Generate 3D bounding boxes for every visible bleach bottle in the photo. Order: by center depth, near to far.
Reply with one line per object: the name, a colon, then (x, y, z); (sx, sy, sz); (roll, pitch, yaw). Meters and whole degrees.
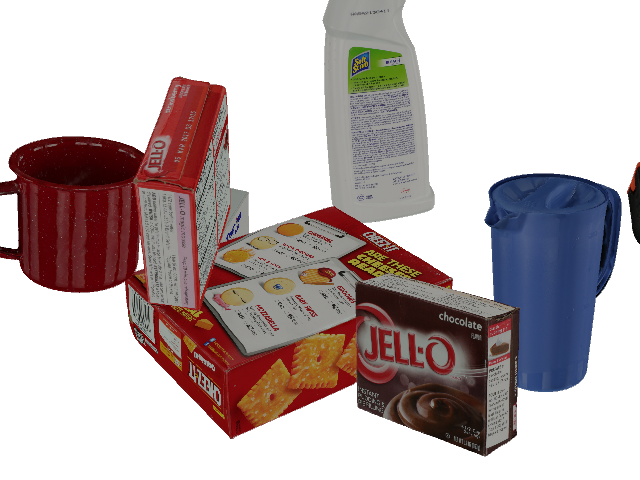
bleach bottle: (0.054, -0.142, 0.986); (0.102, 0.251, 0.068); (-10, 30, -14)

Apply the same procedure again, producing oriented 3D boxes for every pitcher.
pitcher: (0.273, 0.048, 1.257); (0.149, 0.243, 0.144); (3, 24, 15)

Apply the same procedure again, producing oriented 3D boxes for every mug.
mug: (-0.175, -0.016, 0.723); (0.117, 0.081, 0.093); (-8, 29, -28)

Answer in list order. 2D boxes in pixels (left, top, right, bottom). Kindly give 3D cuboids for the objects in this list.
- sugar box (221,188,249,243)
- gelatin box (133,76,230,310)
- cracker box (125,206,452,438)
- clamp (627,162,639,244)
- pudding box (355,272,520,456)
sugar box: (-0.110, 0.037, 1.149); (0.048, 0.176, 0.093); (11, 41, 14)
gelatin box: (-0.066, -0.022, 0.518); (0.030, 0.073, 0.089); (8, -42, 4)
cracker box: (-0.026, 0.058, 0.868); (0.213, 0.072, 0.164); (-19, 34, -31)
clamp: (0.270, 0.008, 0.696); (0.120, 0.039, 0.171); (-4, 46, -22)
pudding box: (0.073, 0.076, 0.683); (0.114, 0.090, 0.039); (12, 21, 43)
